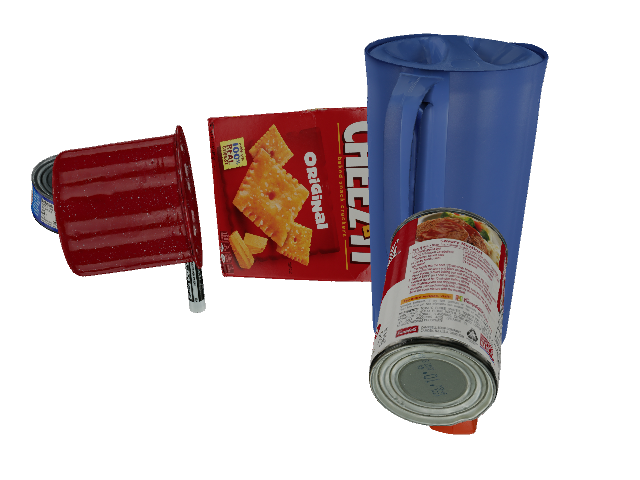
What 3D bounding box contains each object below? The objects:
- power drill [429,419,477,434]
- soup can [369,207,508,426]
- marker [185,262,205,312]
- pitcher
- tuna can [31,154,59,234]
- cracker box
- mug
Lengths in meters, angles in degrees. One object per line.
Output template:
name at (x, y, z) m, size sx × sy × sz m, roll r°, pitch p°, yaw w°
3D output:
power drill at (0.151, 0.112, 1.151) m, size 0.057 × 0.188 × 0.184 m, roll 7°, pitch 25°, yaw 8°
soup can at (0.065, 0.041, 0.577) m, size 0.068 × 0.068 × 0.102 m, roll 0°, pitch 42°, yaw 13°
marker at (-0.143, 0.027, 1.201) m, size 0.020 × 0.121 × 0.020 m, roll -1°, pitch 32°, yaw 1°
pitcher at (0.092, -0.029, 0.812) m, size 0.149 × 0.243 × 0.145 m, roll -7°, pitch 23°, yaw -18°
tuna can at (-0.194, -0.037, 0.879) m, size 0.086 × 0.034 × 0.086 m, roll 8°, pitch 32°, yaw -6°
cracker box at (-0.003, -0.045, 1.030) m, size 0.214 × 0.164 × 0.071 m, roll 1°, pitch 9°, yaw 34°
mug at (-0.123, -0.022, 0.695) m, size 0.081 × 0.093 × 0.117 m, roll -8°, pitch 0°, yaw -2°
